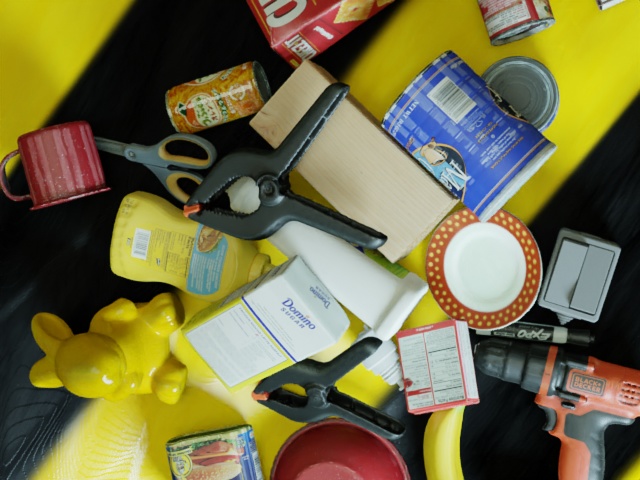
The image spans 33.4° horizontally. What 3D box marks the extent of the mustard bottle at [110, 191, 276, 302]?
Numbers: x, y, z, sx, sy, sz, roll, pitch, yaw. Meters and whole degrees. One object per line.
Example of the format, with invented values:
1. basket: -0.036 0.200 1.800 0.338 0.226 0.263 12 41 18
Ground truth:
1. mustard bottle: -0.130 0.016 1.166 0.192 0.058 0.096 16 104 11

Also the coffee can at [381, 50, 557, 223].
1. coffee can: 0.145 -0.101 1.043 0.140 0.102 0.103 44 101 8

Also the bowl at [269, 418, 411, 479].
1. bowl: 0.016 0.277 1.150 0.162 0.055 0.162 1 94 13

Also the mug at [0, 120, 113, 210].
1. mug: -0.295 -0.081 1.175 0.117 0.093 0.081 -15 95 -2

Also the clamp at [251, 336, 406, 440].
1. clamp: 0.010 0.168 1.142 0.172 0.039 0.120 -13 103 32

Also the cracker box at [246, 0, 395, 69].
1. cracker box: 0.015 -0.304 1.086 0.214 0.072 0.164 -32 67 13

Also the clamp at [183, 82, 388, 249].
1. clamp: -0.037 -0.044 1.064 0.210 0.036 0.164 -21 88 22

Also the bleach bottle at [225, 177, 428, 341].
1. bleach bottle: -0.007 0.001 1.115 0.251 0.102 0.068 37 102 8

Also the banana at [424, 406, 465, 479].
1. banana: 0.143 0.257 1.112 0.070 0.037 0.198 -22 75 53

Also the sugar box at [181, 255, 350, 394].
1. sugar box: -0.059 0.090 1.114 0.177 0.048 0.093 -30 104 39

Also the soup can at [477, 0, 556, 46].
1. soup can: 0.188 -0.256 1.074 0.068 0.068 0.102 -19 88 13

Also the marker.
1. marker: 0.224 0.096 1.109 0.121 0.020 0.020 6 94 13

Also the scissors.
1. scissors: -0.196 -0.081 1.194 0.202 0.016 0.096 1 120 31

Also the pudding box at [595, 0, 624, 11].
1. pudding box: 0.313 -0.293 1.058 0.114 0.039 0.090 -23 89 15

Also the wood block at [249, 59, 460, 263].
1. wood block: 0.038 -0.081 1.107 0.206 0.090 0.091 44 101 8

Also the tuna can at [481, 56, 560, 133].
1. tuna can: 0.202 -0.145 1.094 0.086 0.033 0.086 1 93 13

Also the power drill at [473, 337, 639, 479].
1. power drill: 0.233 0.202 1.094 0.184 0.057 0.188 13 97 15

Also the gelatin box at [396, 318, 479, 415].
1. gelatin box: 0.122 0.132 1.109 0.073 0.030 0.089 -17 74 35

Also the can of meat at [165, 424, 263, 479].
1. can of meat: -0.115 0.253 1.178 0.102 0.057 0.084 -13 87 13
